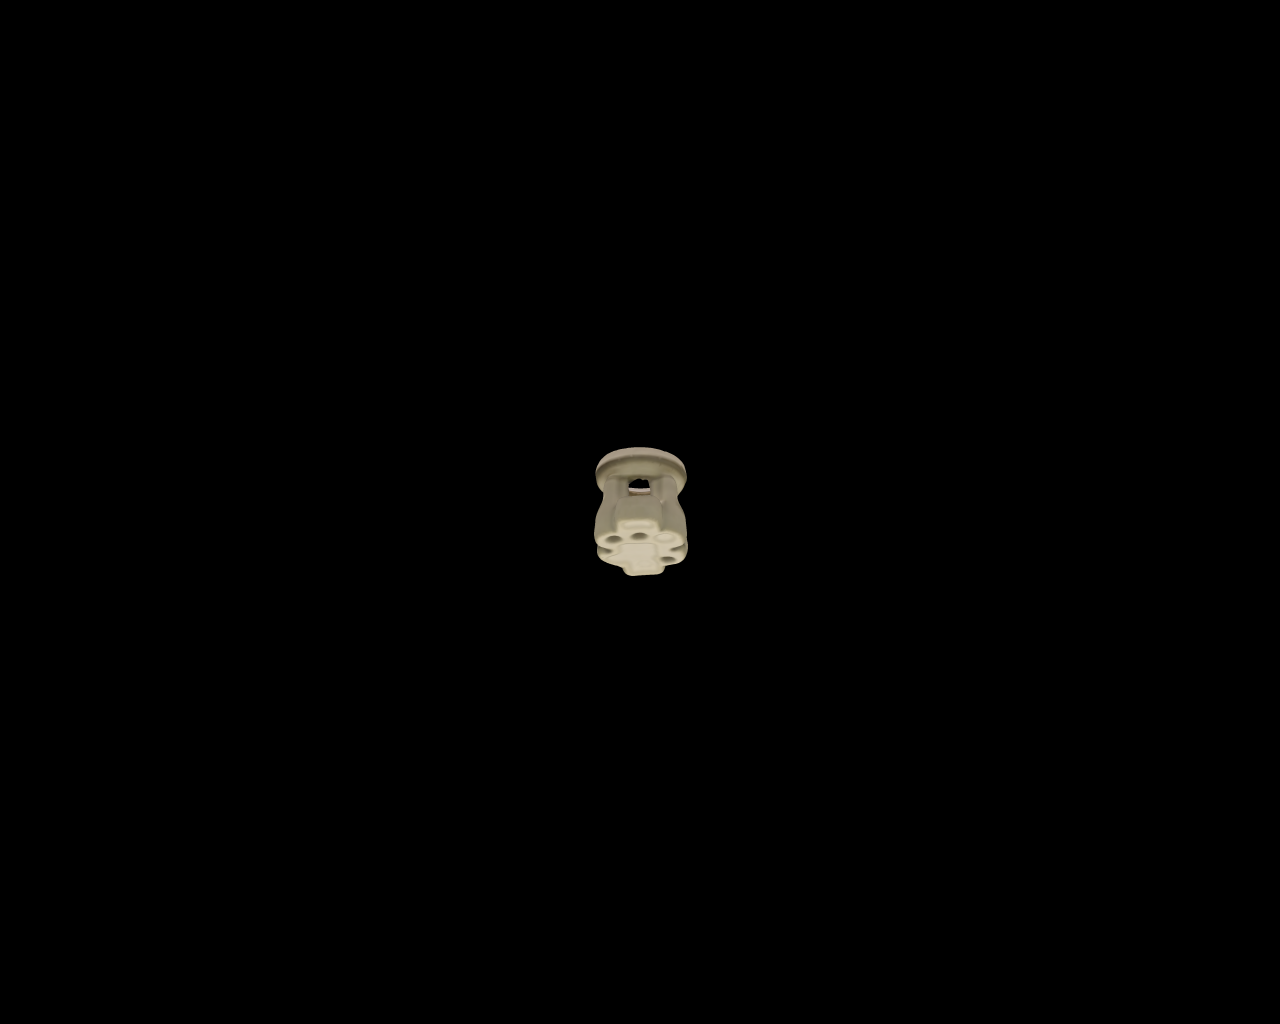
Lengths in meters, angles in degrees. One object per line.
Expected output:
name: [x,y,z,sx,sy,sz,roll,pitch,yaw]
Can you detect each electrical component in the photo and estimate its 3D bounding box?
electrical component: [0.001,-0.003,0.650,0.058,0.057,0.078,-2,-27,3]
